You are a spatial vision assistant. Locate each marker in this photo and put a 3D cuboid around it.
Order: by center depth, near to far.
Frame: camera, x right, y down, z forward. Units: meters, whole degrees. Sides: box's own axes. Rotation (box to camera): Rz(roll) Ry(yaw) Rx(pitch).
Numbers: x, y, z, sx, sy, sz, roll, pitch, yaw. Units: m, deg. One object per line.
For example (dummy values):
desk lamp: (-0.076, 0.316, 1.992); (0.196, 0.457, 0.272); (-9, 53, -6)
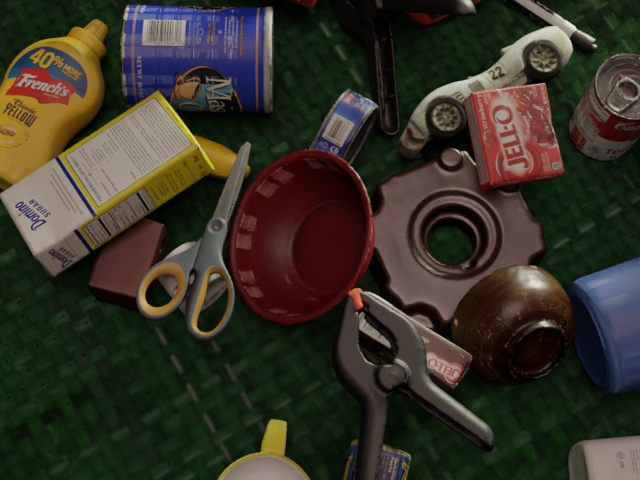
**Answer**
marker: (0.235, -0.230, 1.106); (0.121, 0.020, 0.020); (37, 74, 10)

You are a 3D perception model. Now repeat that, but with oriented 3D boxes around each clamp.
clamp: (0.051, 0.125, 0.874); (0.120, 0.039, 0.171); (-26, 70, -21)
clamp: (0.067, -0.231, 1.049); (0.036, 0.165, 0.210); (-3, 58, -37)

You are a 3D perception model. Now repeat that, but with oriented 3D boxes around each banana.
banana: (-0.170, -0.073, 1.035); (0.197, 0.037, 0.069); (-12, 86, -5)

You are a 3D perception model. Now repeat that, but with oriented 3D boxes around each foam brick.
foam brick: (-0.177, 0.021, 0.992); (0.051, 0.053, 0.078); (14, 72, 4)

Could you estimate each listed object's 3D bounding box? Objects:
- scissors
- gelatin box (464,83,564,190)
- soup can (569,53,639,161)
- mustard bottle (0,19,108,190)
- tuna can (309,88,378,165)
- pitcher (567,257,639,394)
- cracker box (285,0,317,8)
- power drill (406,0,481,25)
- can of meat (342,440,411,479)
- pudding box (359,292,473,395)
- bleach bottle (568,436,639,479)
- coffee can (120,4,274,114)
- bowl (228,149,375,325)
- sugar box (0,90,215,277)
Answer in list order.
scissors: (-0.114, -0.003, 0.968); (0.096, 0.016, 0.201); (0, 63, 1)
gelatin box: (0.178, -0.095, 0.984); (0.073, 0.030, 0.089); (-9, 83, -10)
soup can: (0.285, -0.125, 1.028); (0.068, 0.102, 0.068); (1, 71, -2)
mustard bottle: (-0.266, -0.138, 1.041); (0.096, 0.058, 0.191); (28, 72, 12)
tuna can: (0.022, -0.100, 1.021); (0.034, 0.086, 0.086); (30, 73, 7)
pitcher: (0.356, 0.065, 0.958); (0.242, 0.145, 0.149); (-17, 45, -3)
cracker box: (-0.066, -0.342, 1.080); (0.214, 0.072, 0.164); (22, 71, 25)
power drill: (0.124, -0.329, 1.091); (0.185, 0.057, 0.188); (-24, 71, 18)
can of meat: (0.041, 0.222, 0.905); (0.057, 0.102, 0.084); (13, 69, 2)
pudding box: (0.075, 0.099, 0.953); (0.113, 0.090, 0.039); (33, 72, 10)
bleach bottle: (0.351, 0.220, 0.935); (0.250, 0.068, 0.102); (-1, 72, -5)
coffee can: (-0.116, -0.175, 1.034); (0.140, 0.103, 0.103); (1, 71, -1)
bowl: (-0.006, 0.001, 0.979); (0.162, 0.055, 0.162); (-10, 74, 34)
sugar box: (-0.194, -0.052, 0.971); (0.176, 0.048, 0.093); (-35, 53, -5)
